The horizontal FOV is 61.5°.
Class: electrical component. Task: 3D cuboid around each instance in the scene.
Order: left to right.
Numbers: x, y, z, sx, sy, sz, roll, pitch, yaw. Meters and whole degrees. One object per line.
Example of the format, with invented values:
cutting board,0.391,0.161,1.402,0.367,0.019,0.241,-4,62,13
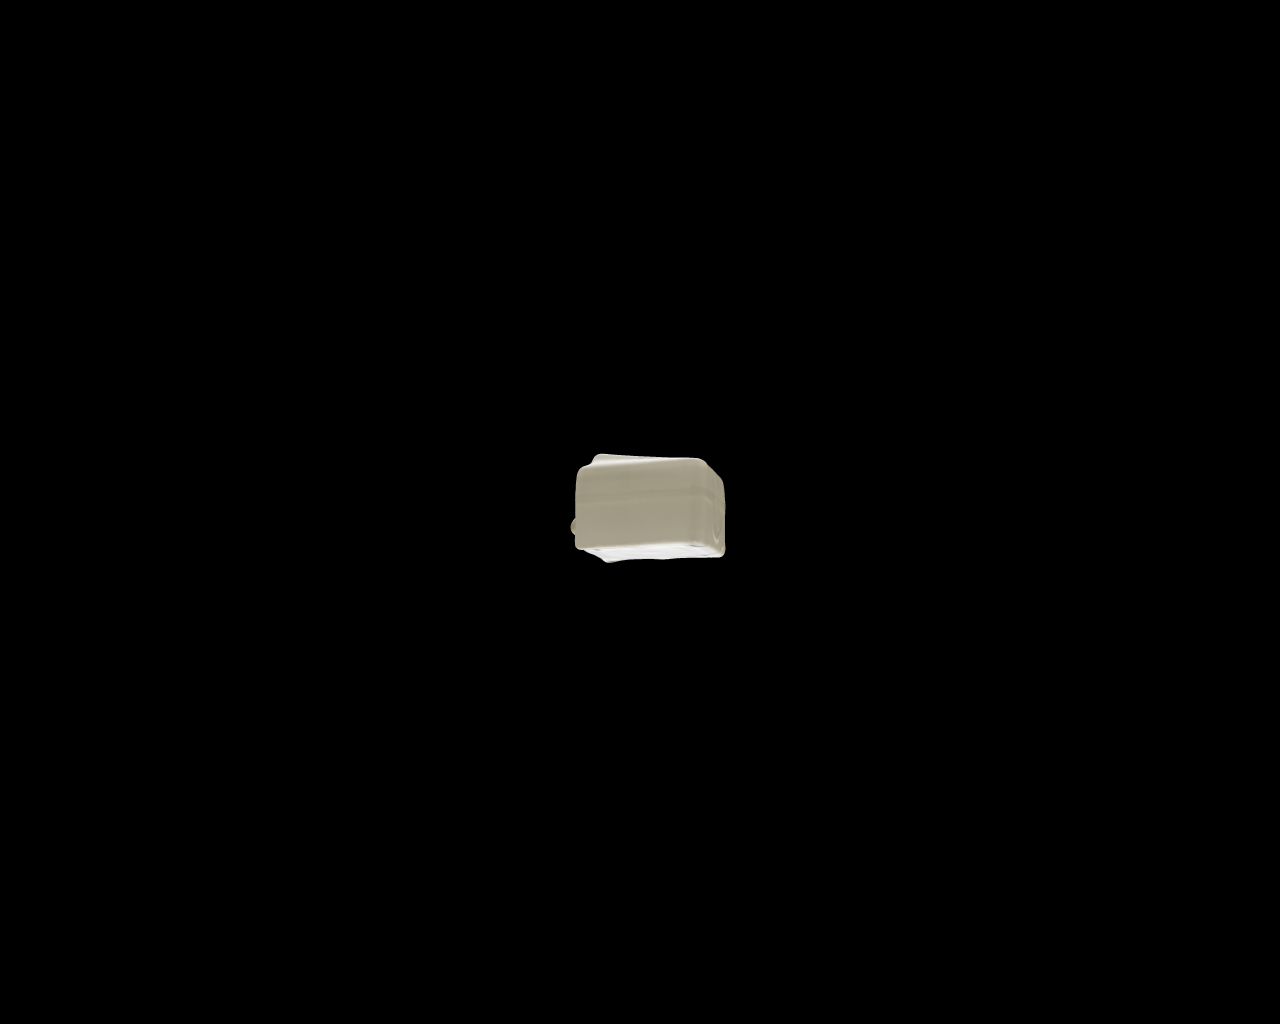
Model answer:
electrical component,0.001,-0.003,0.650,0.096,0.061,0.061,-3,-11,16
